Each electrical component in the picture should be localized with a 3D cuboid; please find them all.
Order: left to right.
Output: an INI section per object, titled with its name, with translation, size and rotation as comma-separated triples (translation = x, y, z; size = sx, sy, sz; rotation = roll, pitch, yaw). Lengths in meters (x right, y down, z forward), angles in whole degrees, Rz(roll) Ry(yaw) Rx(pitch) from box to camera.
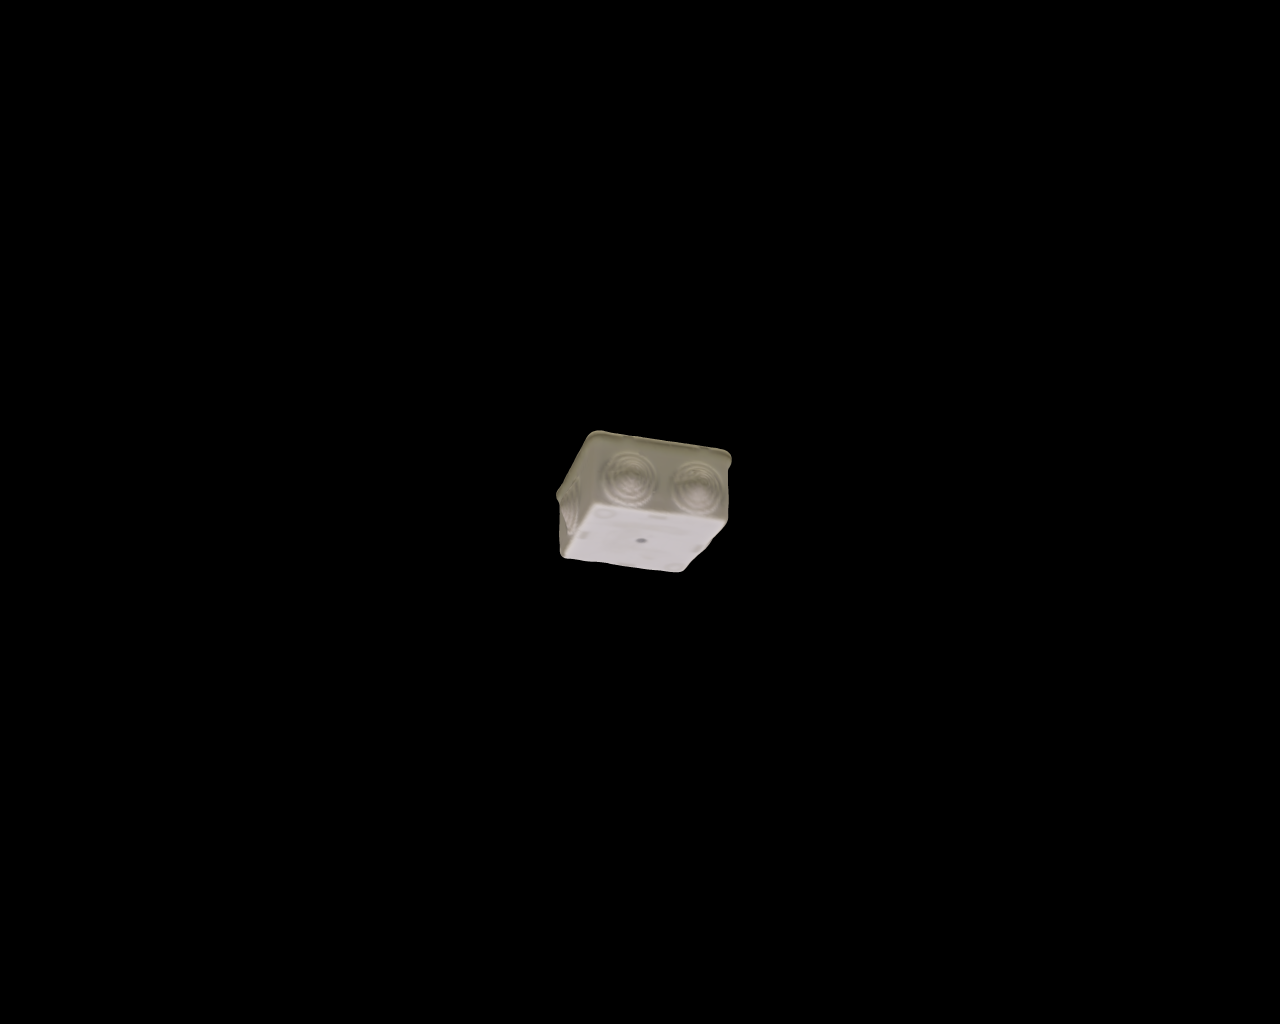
[electrical component]
translation = 0.001, -0.003, 0.650
size = 0.100, 0.048, 0.099
rotation = 8, -28, -16
